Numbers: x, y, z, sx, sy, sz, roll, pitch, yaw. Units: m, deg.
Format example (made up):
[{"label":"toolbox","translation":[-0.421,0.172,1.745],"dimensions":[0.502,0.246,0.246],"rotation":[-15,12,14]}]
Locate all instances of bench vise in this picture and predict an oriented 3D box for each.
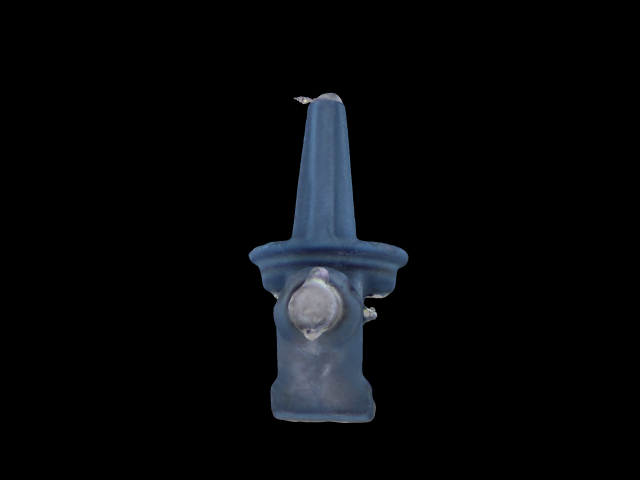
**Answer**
[{"label":"bench vise","translation":[0.015,0.001,0.403],"dimensions":[0.122,0.220,0.207],"rotation":[-2,7,-14]}]
